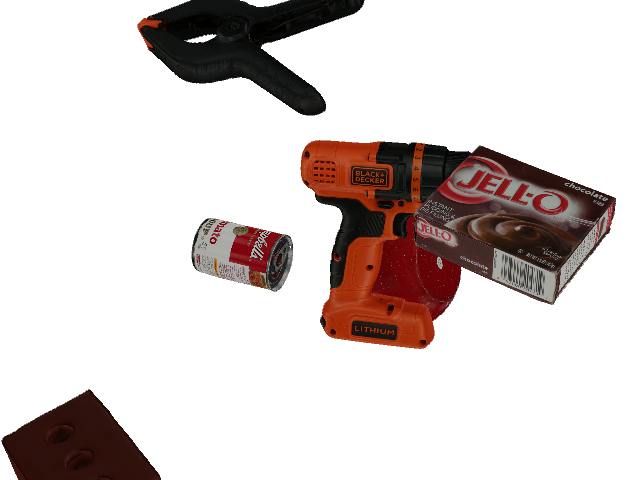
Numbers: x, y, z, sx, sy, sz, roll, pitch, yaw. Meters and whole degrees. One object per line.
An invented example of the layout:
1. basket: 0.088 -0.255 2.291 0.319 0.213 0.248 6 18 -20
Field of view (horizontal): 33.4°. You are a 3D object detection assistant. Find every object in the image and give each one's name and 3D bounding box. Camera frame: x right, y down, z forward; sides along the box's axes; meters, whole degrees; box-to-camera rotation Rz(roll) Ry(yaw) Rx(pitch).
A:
1. foam brick: -0.114 0.124 0.528 0.052 0.051 0.078 -28 42 -25
2. power drill: 0.072 0.002 0.969 0.184 0.188 0.057 6 19 12
3. bowl: 0.116 0.029 1.241 0.055 0.162 0.161 -10 -6 40
4. clamp: -0.052 -0.157 0.807 0.172 0.120 0.039 17 -34 20
5. pudding box: 0.136 -0.013 0.750 0.114 0.039 0.089 27 53 26
6. soup can: -0.092 0.016 1.257 0.102 0.068 0.068 13 5 20
